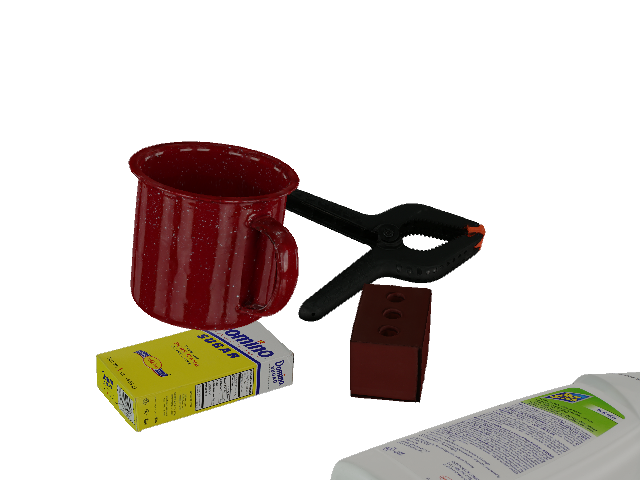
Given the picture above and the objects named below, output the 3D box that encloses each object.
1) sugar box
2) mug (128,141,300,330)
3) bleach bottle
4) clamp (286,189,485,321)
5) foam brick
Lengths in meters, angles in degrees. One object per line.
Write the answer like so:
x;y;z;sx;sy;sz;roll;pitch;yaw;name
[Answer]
-0.124;0.128;1.065;0.175;0.048;0.093;-16;32;-31;sugar box
-0.054;0.002;0.589;0.117;0.081;0.093;27;28;38;mug
0.131;0.125;0.589;0.250;0.068;0.103;-13;23;-33;bleach bottle
0.062;0.012;1.063;0.210;0.164;0.036;1;-40;-5;clamp
0.052;0.074;0.783;0.053;0.051;0.078;3;31;9;foam brick
